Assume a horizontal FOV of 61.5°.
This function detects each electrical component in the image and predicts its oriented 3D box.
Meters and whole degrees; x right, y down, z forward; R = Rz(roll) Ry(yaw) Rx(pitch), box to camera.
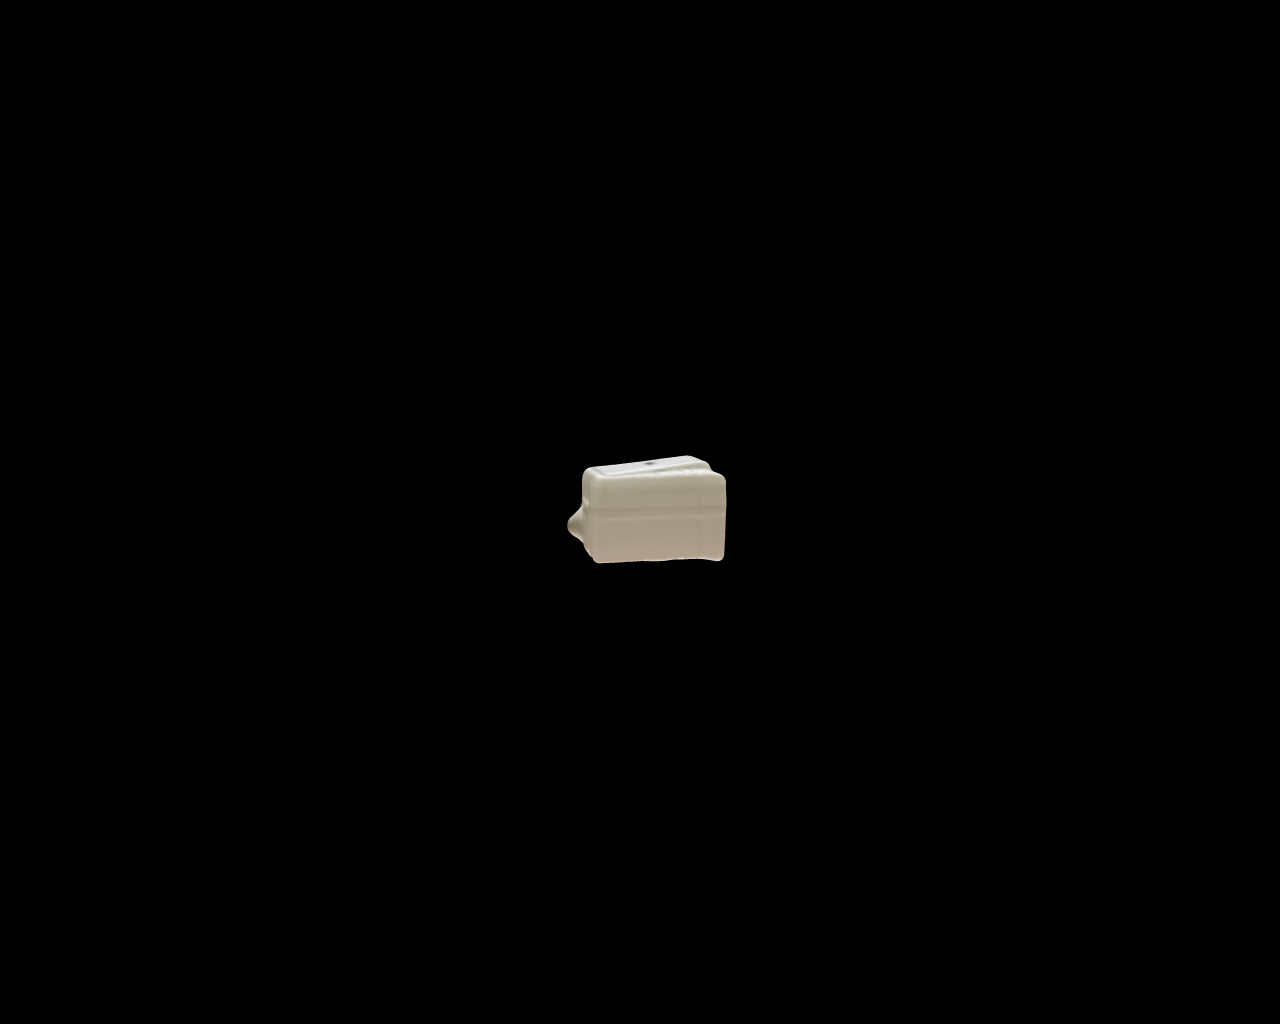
[{"bbox_3d":[0.001,-0.003,0.650,0.096,0.061,0.062,-1,8,-9],"label":"electrical component"}]
